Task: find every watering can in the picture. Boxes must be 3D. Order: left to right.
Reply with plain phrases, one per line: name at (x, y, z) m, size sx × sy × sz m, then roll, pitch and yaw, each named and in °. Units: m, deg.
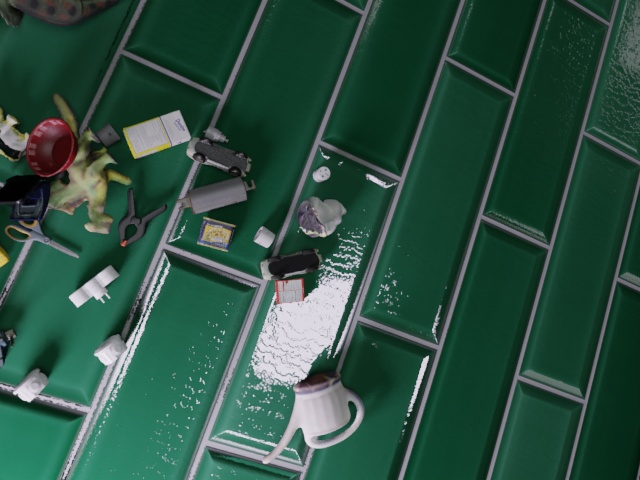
watering can at (-0.028, 0.537, 1.586) m, size 0.349 × 0.103 × 0.224 m, roll -14°, pitch 89°, yaw -18°

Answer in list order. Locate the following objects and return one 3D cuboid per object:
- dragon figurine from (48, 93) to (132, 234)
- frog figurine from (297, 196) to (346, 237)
dragon figurine at (-0.698, -0.190, 1.447) m, size 0.244 × 0.121 × 0.411 m, roll -40°, pitch 87°, yaw -8°
frog figurine at (0.005, -0.084, 1.668) m, size 0.137 × 0.120 × 0.162 m, roll 49°, pitch 38°, yaw -1°
